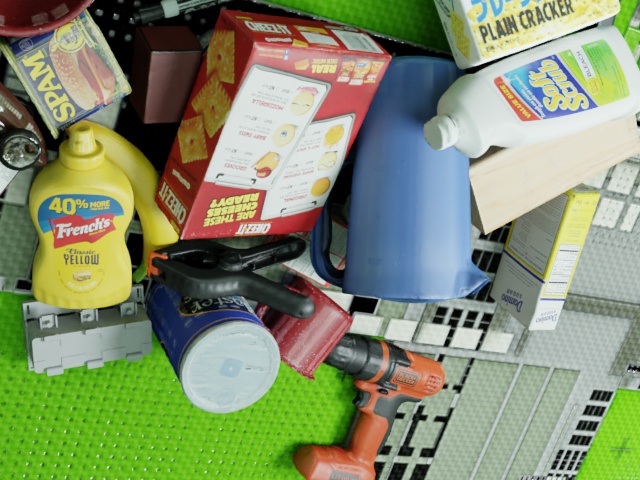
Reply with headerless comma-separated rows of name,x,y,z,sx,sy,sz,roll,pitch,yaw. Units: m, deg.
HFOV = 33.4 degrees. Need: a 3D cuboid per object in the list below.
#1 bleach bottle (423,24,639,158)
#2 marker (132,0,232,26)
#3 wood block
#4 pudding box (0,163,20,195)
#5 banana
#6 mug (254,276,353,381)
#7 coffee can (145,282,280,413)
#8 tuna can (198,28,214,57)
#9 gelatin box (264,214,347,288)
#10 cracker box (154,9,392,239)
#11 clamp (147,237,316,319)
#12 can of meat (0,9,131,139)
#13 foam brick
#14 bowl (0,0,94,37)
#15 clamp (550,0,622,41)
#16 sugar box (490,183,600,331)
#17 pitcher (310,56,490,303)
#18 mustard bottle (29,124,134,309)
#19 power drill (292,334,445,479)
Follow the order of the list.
bleach bottle,0.207,-0.133,1.047,0.250,0.068,0.102,-24,91,-30
marker,-0.118,-0.225,1.005,0.121,0.020,0.020,-19,121,-15
wood block,0.239,-0.104,1.186,0.206,0.091,0.090,-27,123,-9
pudding box,-0.341,-0.058,0.978,0.090,0.039,0.113,38,93,-32
banana,-0.184,-0.043,1.056,0.069,0.037,0.198,-25,123,-11
mug,-0.025,0.088,1.164,0.081,0.093,0.117,-52,130,1
coffee can,-0.113,0.097,1.097,0.102,0.140,0.103,-10,119,-20
tuna can,-0.087,-0.163,1.041,0.086,0.034,0.086,-10,119,-20
gelatin box,-0.008,0.001,1.164,0.089,0.030,0.073,28,102,-32
cracker box,-0.049,-0.107,1.023,0.163,0.072,0.214,-3,131,-39
clamp,-0.084,0.037,1.066,0.171,0.120,0.039,-2,120,-16
can of meat,-0.231,-0.157,0.967,0.084,0.057,0.102,-31,124,-10
foam brick,-0.145,-0.155,0.999,0.051,0.053,0.078,-6,129,-26
bowl,-0.259,-0.256,0.898,0.162,0.055,0.162,-8,117,-15
clamp,0.306,-0.268,1.165,0.164,0.036,0.210,11,112,-29
sugar box,0.261,0.009,1.252,0.048,0.093,0.176,0,115,-25
pitcher,0.081,-0.058,1.085,0.149,0.145,0.243,2,89,-21
mustard bottle,-0.226,-0.024,1.014,0.096,0.058,0.192,1,125,-11
power drill,0.042,0.204,1.272,0.184,0.057,0.188,20,106,-31
